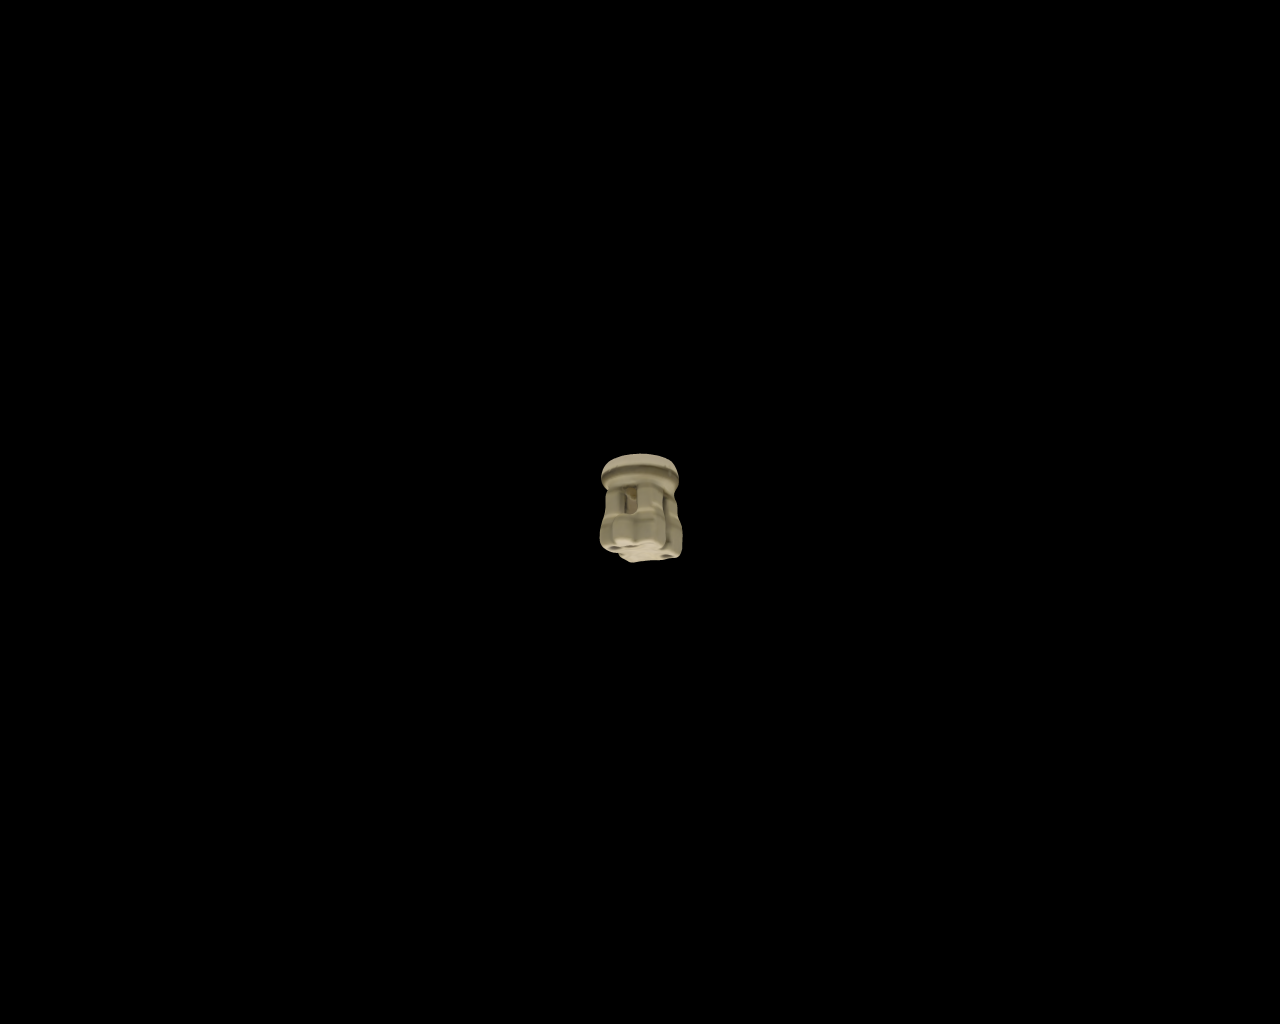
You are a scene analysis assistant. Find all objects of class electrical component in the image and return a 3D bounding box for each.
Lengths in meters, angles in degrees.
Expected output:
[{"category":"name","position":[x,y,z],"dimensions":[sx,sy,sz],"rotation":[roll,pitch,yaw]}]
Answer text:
[{"category":"electrical component","position":[0.001,-0.003,0.650],"dimensions":[0.048,0.055,0.066],"rotation":[-8,-20,22]}]
